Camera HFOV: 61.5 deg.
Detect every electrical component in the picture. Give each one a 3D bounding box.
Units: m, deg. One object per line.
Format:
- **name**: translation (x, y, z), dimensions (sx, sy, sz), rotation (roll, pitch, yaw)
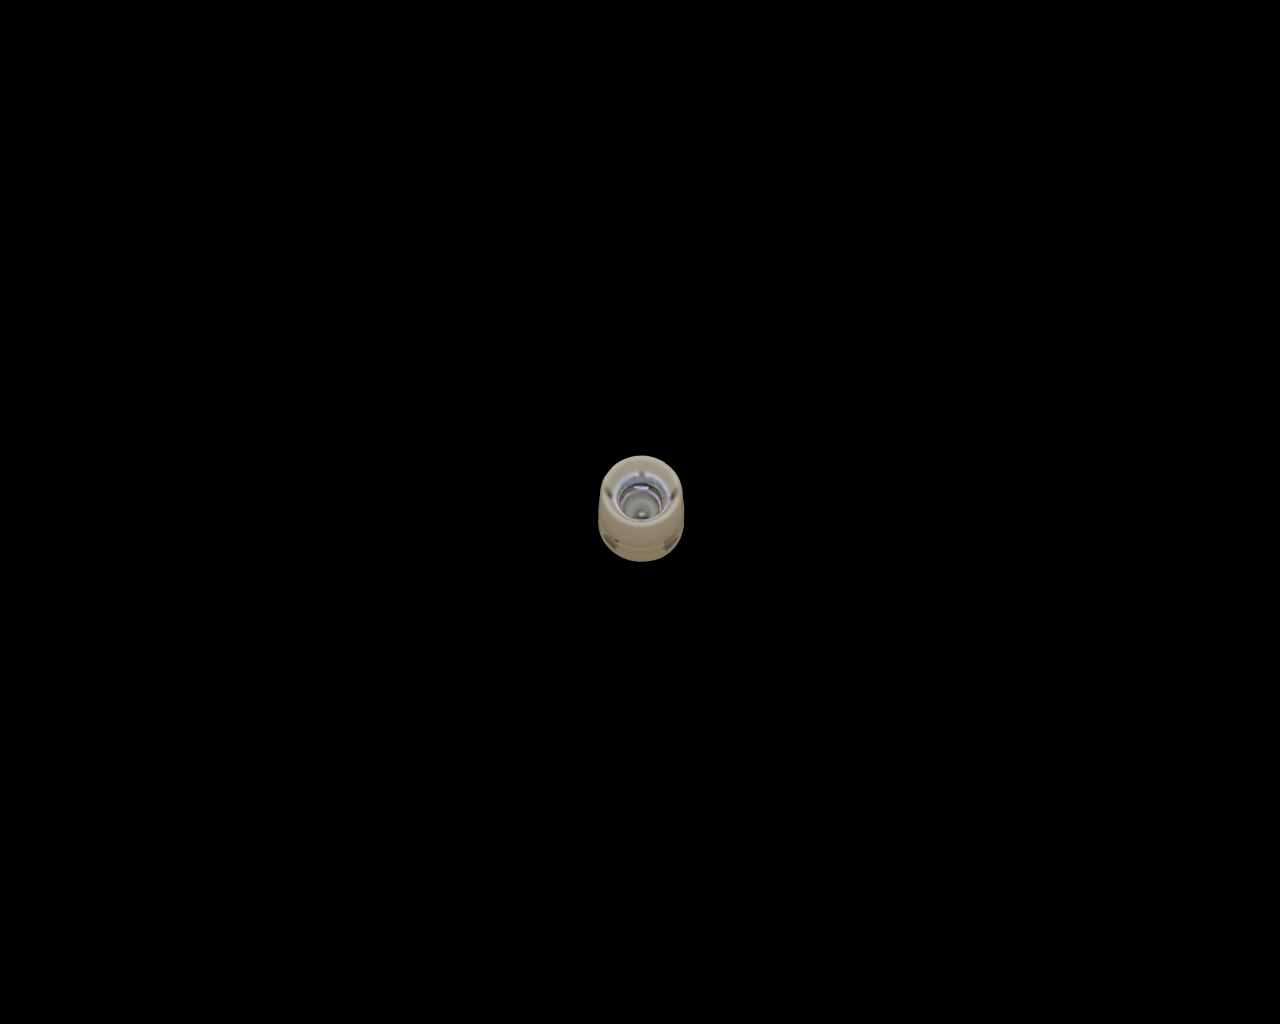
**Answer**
- **electrical component**: translation (0.001, -0.003, 0.650), dimensions (0.055, 0.055, 0.047), rotation (0, -27, 0)
